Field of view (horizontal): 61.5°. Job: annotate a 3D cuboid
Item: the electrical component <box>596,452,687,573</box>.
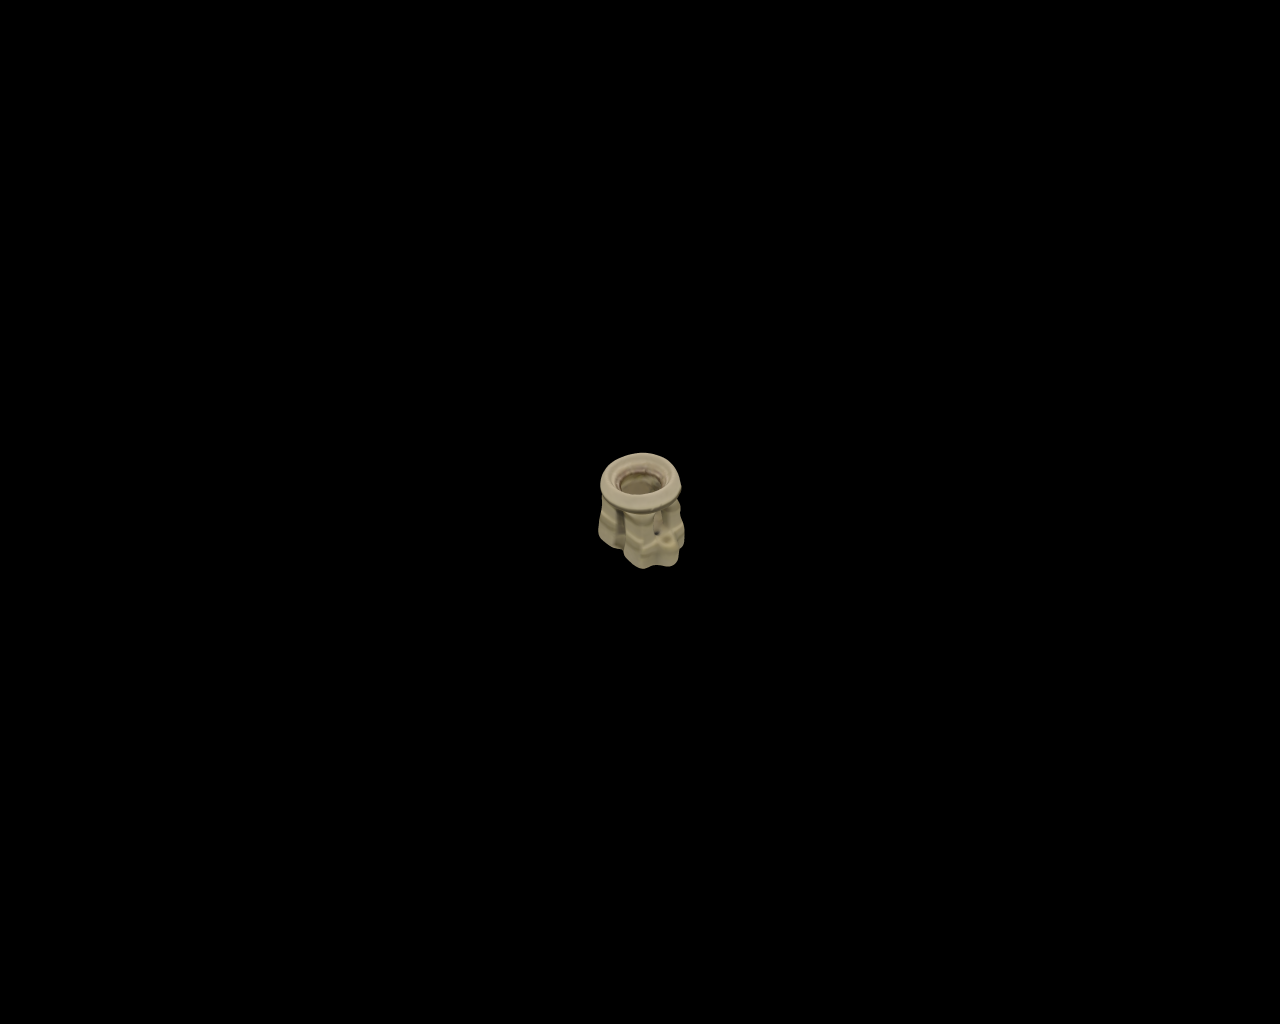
[{"bbox_3d":[0.001,-0.003,0.650,0.048,0.055,0.066,-31,49,-31],"label":"electrical component"}]
